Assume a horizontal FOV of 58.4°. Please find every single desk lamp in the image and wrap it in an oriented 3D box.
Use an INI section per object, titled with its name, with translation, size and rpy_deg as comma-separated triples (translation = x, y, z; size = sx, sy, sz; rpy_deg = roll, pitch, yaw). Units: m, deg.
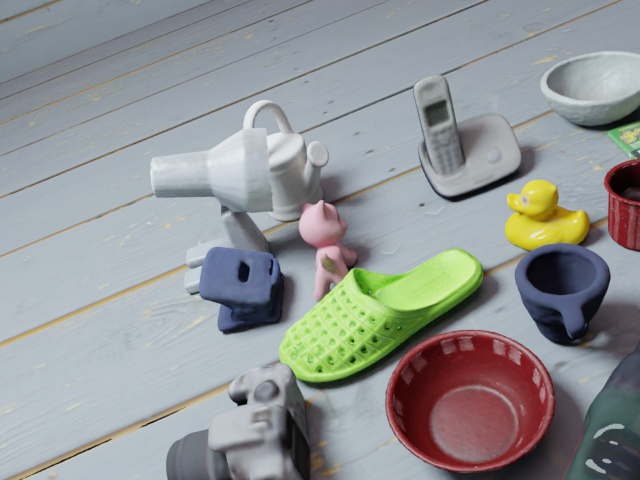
[desk lamp]
translation = -0.141, -0.047, 0.840
size = 0.203, 0.214, 0.117
rpy_deg = -18, 37, 4

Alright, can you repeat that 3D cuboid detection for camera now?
[camera]
translation = -0.087, 0.206, 0.596
size = 0.136, 0.101, 0.143
rpy_deg = -15, 38, 8

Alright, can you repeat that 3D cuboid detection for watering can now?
[watering can]
translation = -0.061, -0.135, 0.927
size = 0.172, 0.194, 0.101
rpy_deg = -5, 40, 20

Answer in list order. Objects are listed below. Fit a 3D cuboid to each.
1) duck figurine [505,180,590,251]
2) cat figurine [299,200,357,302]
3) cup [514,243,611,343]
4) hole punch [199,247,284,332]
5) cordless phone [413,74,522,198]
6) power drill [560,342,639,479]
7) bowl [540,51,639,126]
[duck figurine]
translation = 0.289, -0.037, 0.735
size = 0.104, 0.086, 0.077
rpy_deg = 5, 44, 29
[cat figurine]
translation = 0.007, 0.003, 0.789
size = 0.067, 0.118, 0.127
rpy_deg = -14, 38, 9
[cup]
translation = 0.259, 0.074, 0.604
size = 0.091, 0.095, 0.117
rpy_deg = -10, 39, 14
[hole punch]
translation = -0.106, 0.058, 0.796
size = 0.101, 0.091, 0.108
rpy_deg = -13, 38, 10
[cordless phone]
translation = 0.213, -0.166, 0.846
size = 0.147, 0.185, 0.094
rpy_deg = -23, 37, -3
[power drill]
translation = 0.214, 0.182, 0.398
size = 0.075, 0.209, 0.230
rpy_deg = 18, 52, 40
[bowl]
translation = 0.441, -0.231, 0.913
size = 0.167, 0.075, 0.167
rpy_deg = -13, 38, 10
